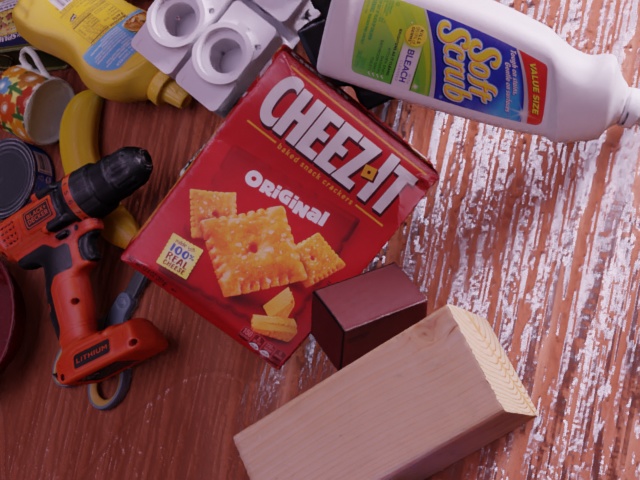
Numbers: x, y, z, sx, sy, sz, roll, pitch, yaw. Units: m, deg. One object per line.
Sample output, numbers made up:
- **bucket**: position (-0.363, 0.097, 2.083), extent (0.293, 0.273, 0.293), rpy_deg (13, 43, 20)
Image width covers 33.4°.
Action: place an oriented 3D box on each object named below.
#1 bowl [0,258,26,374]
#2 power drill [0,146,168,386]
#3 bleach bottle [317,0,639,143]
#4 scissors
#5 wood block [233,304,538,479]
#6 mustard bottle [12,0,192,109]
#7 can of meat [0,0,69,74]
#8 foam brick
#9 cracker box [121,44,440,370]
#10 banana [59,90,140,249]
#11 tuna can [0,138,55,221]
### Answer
- **bowl**: position (-0.351, 0.084, 1.079), extent (0.162, 0.055, 0.162), rpy_deg (-6, 77, 28)
- **power drill**: position (-0.205, 0.026, 0.980), extent (0.185, 0.057, 0.188), rpy_deg (-29, 72, 25)
- **bleach bottle**: position (0.130, -0.140, 0.812), extent (0.251, 0.068, 0.103), rpy_deg (17, 119, 5)
- **scissors**: position (-0.178, 0.079, 1.008), extent (0.202, 0.016, 0.096), rpy_deg (-46, 64, 14)
- **wood block**: position (0.049, 0.144, 0.827), extent (0.206, 0.090, 0.091), rpy_deg (-34, 65, 18)
- **mustard bottle**: position (-0.199, -0.188, 1.035), extent (0.192, 0.058, 0.096), rpy_deg (38, 65, 15)
- **can of meat**: position (-0.309, -0.225, 1.121), extent (0.102, 0.057, 0.084), rpy_deg (-1, 77, 28)
- **foam brick**: position (0.039, 0.061, 0.847), extent (0.078, 0.053, 0.051), rpy_deg (-18, 45, -22)
- **cracker box**: position (-0.032, -0.024, 0.871), extent (0.164, 0.072, 0.214), rpy_deg (38, 101, -10)
- **banana**: position (-0.220, -0.071, 1.050), extent (0.070, 0.037, 0.198), rpy_deg (-23, 69, 23)
- **tuna can**: position (-0.316, -0.060, 1.103), extent (0.086, 0.033, 0.086), rpy_deg (-6, 77, 28)
